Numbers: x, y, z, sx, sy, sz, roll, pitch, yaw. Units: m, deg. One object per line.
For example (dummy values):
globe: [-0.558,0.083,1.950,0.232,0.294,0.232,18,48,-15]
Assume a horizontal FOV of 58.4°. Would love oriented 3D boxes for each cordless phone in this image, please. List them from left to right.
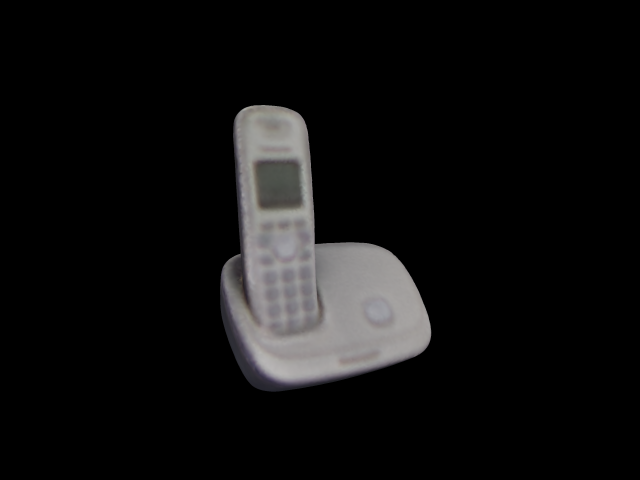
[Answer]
cordless phone: [0.004,0.001,0.400,0.148,0.185,0.093,-6,11,-31]
